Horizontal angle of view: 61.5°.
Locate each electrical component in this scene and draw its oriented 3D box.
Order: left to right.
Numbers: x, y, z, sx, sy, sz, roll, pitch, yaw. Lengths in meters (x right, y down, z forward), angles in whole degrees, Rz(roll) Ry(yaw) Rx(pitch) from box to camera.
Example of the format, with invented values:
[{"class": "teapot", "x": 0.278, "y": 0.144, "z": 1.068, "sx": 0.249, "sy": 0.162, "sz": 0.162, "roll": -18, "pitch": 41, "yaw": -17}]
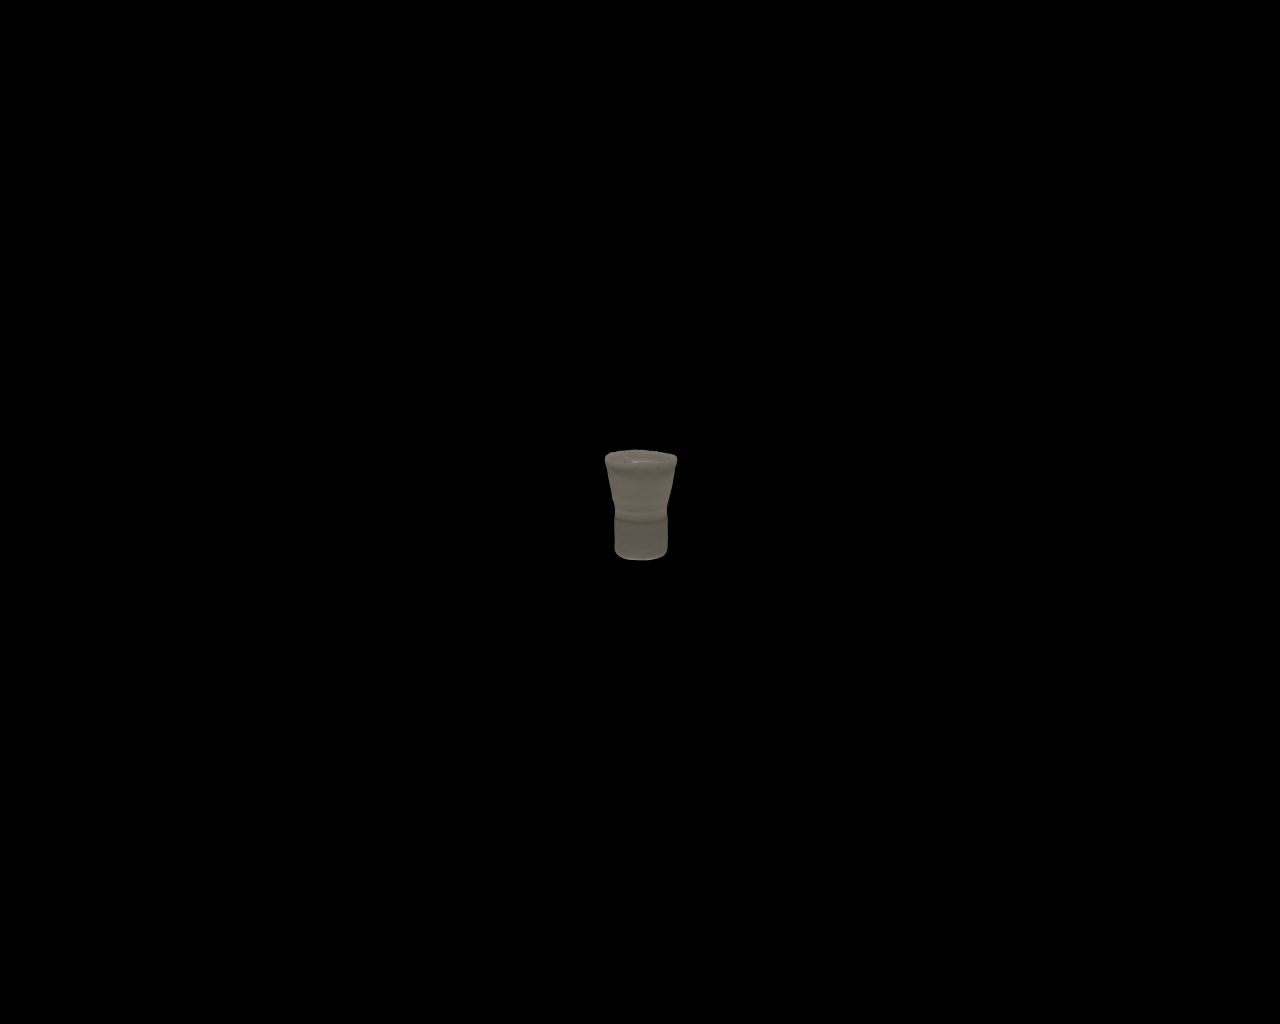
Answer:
[{"class": "electrical component", "x": 0.001, "y": -0.003, "z": 0.650, "sx": 0.044, "sy": 0.065, "sz": 0.044, "roll": 0, "pitch": 15, "yaw": 0}]
